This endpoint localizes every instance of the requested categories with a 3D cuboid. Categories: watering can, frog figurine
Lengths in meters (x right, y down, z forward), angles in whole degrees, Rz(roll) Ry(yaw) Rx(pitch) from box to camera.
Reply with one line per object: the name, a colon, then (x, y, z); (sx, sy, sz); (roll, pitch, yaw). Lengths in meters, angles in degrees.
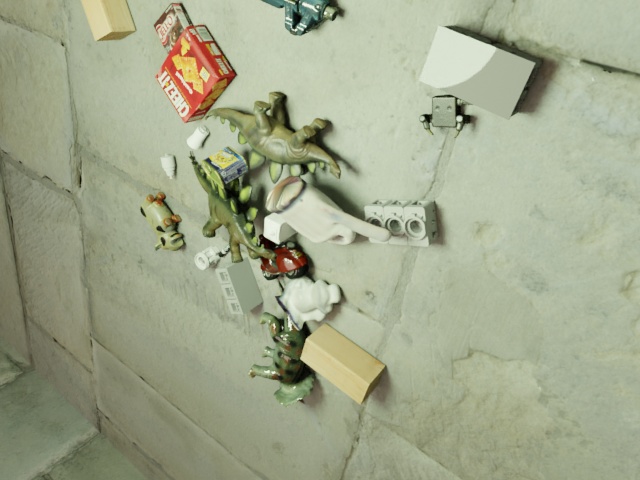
watering can: (0.004, -0.060, 1.193); (0.222, 0.105, 0.347); (37, 163, -23)
frog figurine: (-0.021, 0.154, 1.398); (0.159, 0.122, 0.138); (-32, 79, 7)
